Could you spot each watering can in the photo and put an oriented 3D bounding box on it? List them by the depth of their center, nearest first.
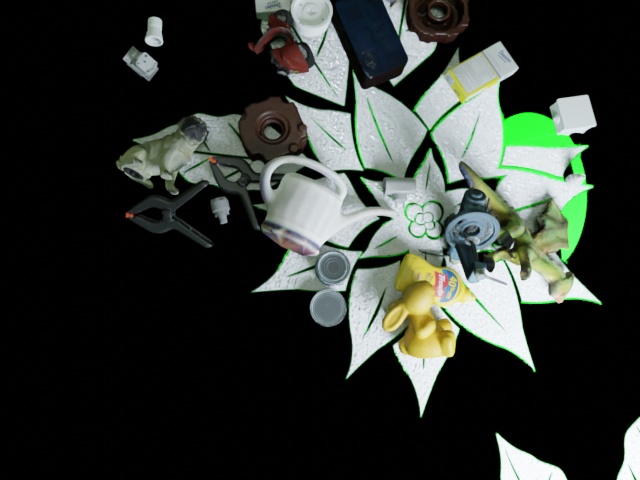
[{"bbox_3d":[0.004,-0.062,1.237,0.346,0.103,0.226,26,79,-9],"label":"watering can"}]

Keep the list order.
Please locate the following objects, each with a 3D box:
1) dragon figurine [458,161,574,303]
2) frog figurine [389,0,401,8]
[{"bbox_3d":[0.513,-0.033,1.287,0.244,0.121,0.413,-15,82,-25],"label":"dragon figurine"},{"bbox_3d":[0.183,-0.722,1.372,0.159,0.124,0.137,43,99,-8],"label":"frog figurine"}]
